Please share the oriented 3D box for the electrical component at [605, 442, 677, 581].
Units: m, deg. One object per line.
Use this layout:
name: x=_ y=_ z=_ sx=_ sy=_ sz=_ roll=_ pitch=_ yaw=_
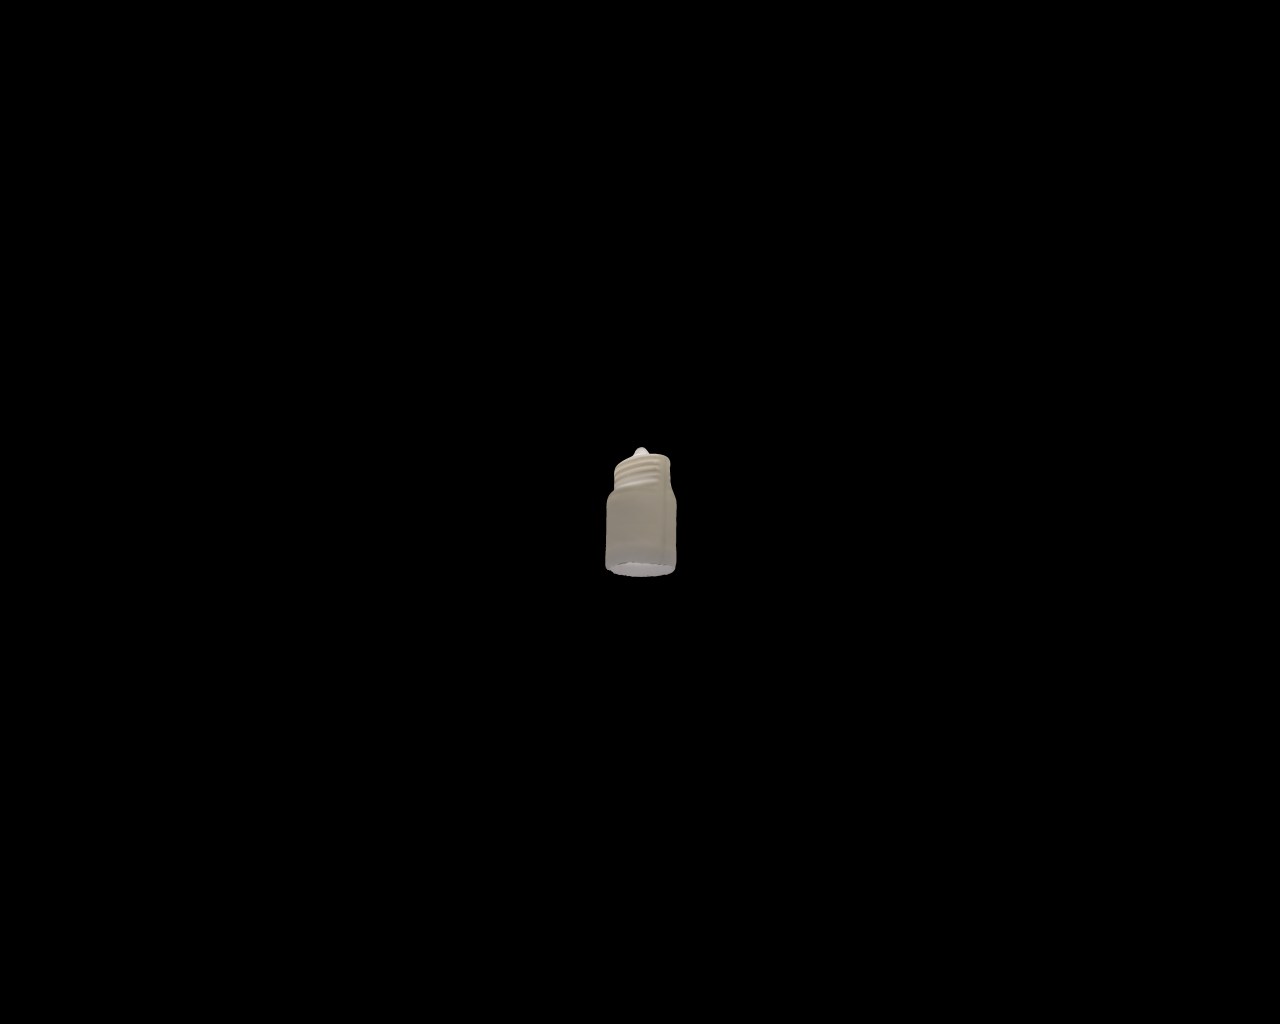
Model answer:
electrical component: x=0.001 y=-0.003 z=0.650 sx=0.043 sy=0.081 sz=0.043 roll=0 pitch=-16 yaw=0
